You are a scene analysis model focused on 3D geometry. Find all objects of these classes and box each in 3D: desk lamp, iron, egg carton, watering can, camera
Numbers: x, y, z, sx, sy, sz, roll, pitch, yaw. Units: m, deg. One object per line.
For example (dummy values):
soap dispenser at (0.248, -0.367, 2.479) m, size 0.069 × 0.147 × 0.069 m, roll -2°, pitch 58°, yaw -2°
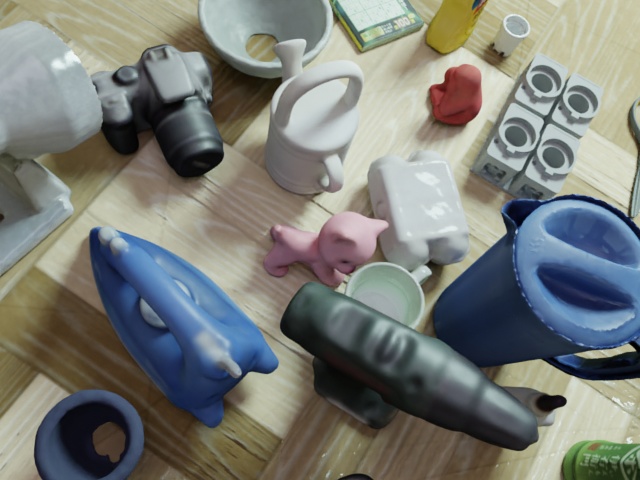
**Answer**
desk lamp at (-0.309, -0.081, 0.556) m, size 0.118 × 0.213 × 0.203 m, roll 38°, pitch 69°, yaw 5°
iron at (-0.159, 0.059, 0.570) m, size 0.258 × 0.141 × 0.119 m, roll 45°, pitch 70°, yaw 7°
egg carton at (0.115, -0.036, 0.688) m, size 0.107 × 0.069 × 0.150 m, roll -9°, pitch 72°, yaw -12°
watering can at (-0.011, -0.140, 0.637) m, size 0.101 × 0.194 × 0.173 m, roll -39°, pitch 81°, yaw -19°
camera at (-0.178, -0.143, 0.660) m, size 0.143 × 0.100 × 0.137 m, roll -22°, pitch 76°, yaw -16°

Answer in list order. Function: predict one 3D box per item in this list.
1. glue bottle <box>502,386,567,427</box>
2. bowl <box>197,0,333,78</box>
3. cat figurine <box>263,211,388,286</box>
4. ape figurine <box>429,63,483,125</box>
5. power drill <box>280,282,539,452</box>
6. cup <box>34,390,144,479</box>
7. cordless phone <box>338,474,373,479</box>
glue bottle at (0.197, 0.168, 0.574) m, size 0.078 × 0.173 × 0.037 m, roll 13°, pitch 69°, yaw -4°
bowl at (-0.070, -0.270, 0.737) m, size 0.167 × 0.074 × 0.167 m, roll 3°, pitch 70°, yaw -8°
cat figurine at (0.006, 0.002, 0.630) m, size 0.128 × 0.117 × 0.067 m, roll 8°, pitch 70°, yaw -6°
ape figurine at (0.181, -0.195, 0.743) m, size 0.076 × 0.092 × 0.078 m, roll 38°, pitch 69°, yaw 5°
power drill at (0.065, 0.129, 0.547) m, size 0.229 × 0.208 × 0.076 m, roll 31°, pitch 69°, yaw 2°
cup at (-0.207, 0.204, 0.536) m, size 0.092 × 0.095 × 0.118 m, roll -1°, pitch 71°, yaw -10°
cordless phone at (0.049, 0.286, 0.502) m, size 0.094 × 0.185 × 0.147 m, roll -27°, pitch 77°, yaw -17°
